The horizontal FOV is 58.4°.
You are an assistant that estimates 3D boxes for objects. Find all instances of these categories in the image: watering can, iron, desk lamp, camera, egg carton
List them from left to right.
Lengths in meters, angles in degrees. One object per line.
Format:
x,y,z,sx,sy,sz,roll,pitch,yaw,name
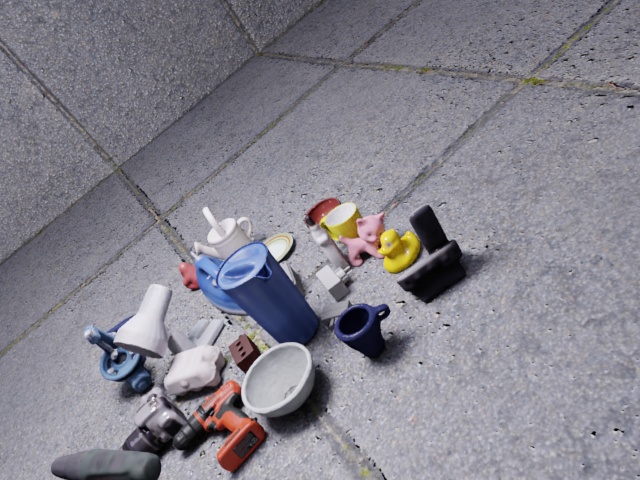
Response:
-0.381,0.417,1.281,0.137,0.101,0.142,-45,33,-13,camera
-0.378,0.225,1.418,0.117,0.214,0.203,-6,43,39,desk lamp
-0.301,0.314,1.366,0.150,0.070,0.107,-22,35,22,egg carton
-0.260,0.107,1.527,0.119,0.142,0.257,-46,33,-15,iron
-0.280,-0.011,1.648,0.173,0.195,0.100,-48,34,-18,watering can

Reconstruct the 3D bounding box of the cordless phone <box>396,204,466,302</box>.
0.201,0.021,1.160,0.147,0.185,0.094,-37,32,-2,cordless phone

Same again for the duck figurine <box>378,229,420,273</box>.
0.172,0.011,1.293,0.105,0.086,0.077,-46,33,-15,duck figurine

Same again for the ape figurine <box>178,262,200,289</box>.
-0.382,0.100,1.698,0.078,0.092,0.075,-48,34,-18,ape figurine

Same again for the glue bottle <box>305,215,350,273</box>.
0.013,0.005,1.370,0.037,0.174,0.078,-35,32,2,glue bottle

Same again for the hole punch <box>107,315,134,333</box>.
-0.548,0.250,1.663,0.108,0.091,0.101,-24,34,19,hole punch

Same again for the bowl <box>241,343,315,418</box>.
-0.073,0.297,1.168,0.167,0.075,0.167,-24,34,18,bowl

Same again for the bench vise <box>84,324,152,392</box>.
-0.545,0.289,1.487,0.206,0.220,0.122,6,52,47,bench vise

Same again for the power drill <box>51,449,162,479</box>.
-0.375,0.471,1.103,0.229,0.209,0.075,-18,36,26,power drill

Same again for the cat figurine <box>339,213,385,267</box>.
0.107,-0.010,1.353,0.127,0.118,0.067,-21,35,23,cat figurine

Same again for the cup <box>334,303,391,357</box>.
0.099,0.180,1.136,0.117,0.095,0.091,-32,32,8,cup
